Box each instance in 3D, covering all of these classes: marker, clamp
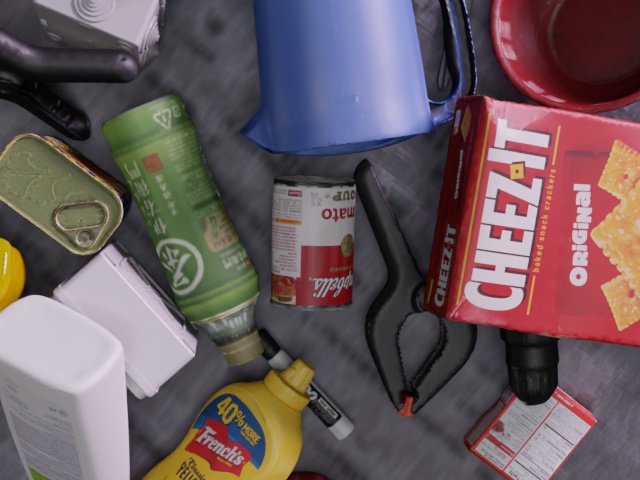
[{"bbox_3d":[-0.017,0.120,0.903,0.020,0.020,0.121,-42,97,3],"label":"marker"},{"bbox_3d":[0.082,0.040,0.888,0.164,0.036,0.210,19,94,-5],"label":"clamp"},{"bbox_3d":[-0.222,-0.130,0.790,0.171,0.120,0.039,19,54,-35],"label":"clamp"}]

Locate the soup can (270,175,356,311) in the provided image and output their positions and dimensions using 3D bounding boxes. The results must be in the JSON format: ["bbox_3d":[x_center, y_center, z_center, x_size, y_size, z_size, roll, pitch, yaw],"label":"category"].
[{"bbox_3d":[-0.006,0.001,0.863,0.068,0.068,0.102,1,98,-3],"label":"soup can"}]

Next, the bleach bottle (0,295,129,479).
[{"bbox_3d":[-0.196,0.162,0.830,0.103,0.068,0.251,25,136,19],"label":"bleach bottle"}]

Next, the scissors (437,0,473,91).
[{"bbox_3d":[0.108,-0.232,0.864,0.096,0.016,0.202,28,95,-4],"label":"scissors"}]

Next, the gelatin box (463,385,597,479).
[{"bbox_3d":[0.179,0.163,0.912,0.073,0.030,0.089,38,94,-8],"label":"gelatin box"}]

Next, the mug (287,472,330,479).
[{"bbox_3d":[0.000,0.244,0.889,0.117,0.081,0.093,1,98,-3],"label":"mug"}]

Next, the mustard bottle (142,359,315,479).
[{"bbox_3d":[-0.070,0.175,0.875,0.191,0.096,0.058,-51,140,3],"label":"mustard bottle"}]

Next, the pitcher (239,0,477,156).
[{"bbox_3d":[0.019,-0.188,0.815,0.145,0.149,0.243,-3,96,37],"label":"pitcher"}]

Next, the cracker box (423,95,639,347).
[{"bbox_3d":[0.198,-0.009,0.792,0.213,0.072,0.164,8,93,-11],"label":"cracker box"}]

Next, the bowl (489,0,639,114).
[{"bbox_3d":[0.218,-0.172,0.837,0.162,0.055,0.162,-3,82,26],"label":"bowl"}]

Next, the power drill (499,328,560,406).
[{"bbox_3d":[0.233,0.036,0.868,0.187,0.057,0.184,-7,101,-13],"label":"power drill"}]

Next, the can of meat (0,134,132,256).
[{"bbox_3d":[-0.200,-0.039,0.842,0.102,0.084,0.057,37,94,-6],"label":"can of meat"}]
